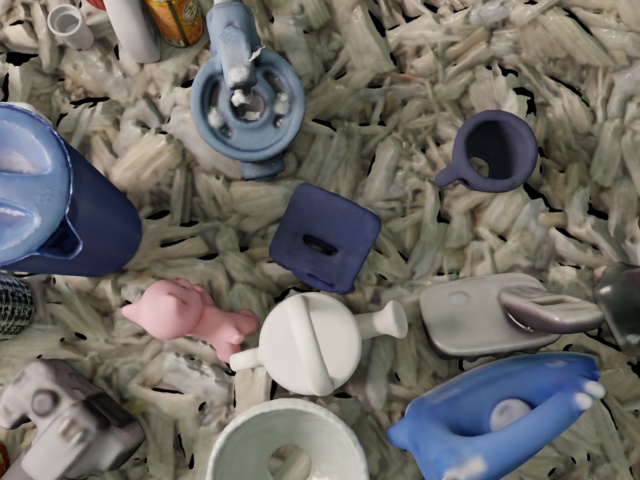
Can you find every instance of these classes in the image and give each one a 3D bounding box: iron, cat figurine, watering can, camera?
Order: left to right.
[{"bbox_3d":[-0.281,0.215,0.591,0.143,0.101,0.137,39,82,4],"label":"camera"},{"bbox_3d":[-0.134,0.082,0.606,0.128,0.117,0.067,24,82,2],"label":"cat figurine"},{"bbox_3d":[-0.002,0.098,0.569,0.173,0.194,0.101,-37,84,-6],"label":"watering can"},{"bbox_3d":[0.204,0.185,0.590,0.258,0.141,0.118,-28,83,-5],"label":"iron"}]

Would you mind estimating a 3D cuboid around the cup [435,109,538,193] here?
[{"bbox_3d":[0.176,-0.084,0.652,0.118,0.095,0.091,-29,83,-5],"label":"cup"}]

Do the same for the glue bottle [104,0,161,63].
[{"bbox_3d":[-0.214,-0.265,0.626,0.037,0.173,0.078,-6,82,-2],"label":"glue bottle"}]

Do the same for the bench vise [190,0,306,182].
[{"bbox_3d":[-0.094,-0.178,0.594,0.121,0.219,0.207,-30,84,-6],"label":"bench vise"}]

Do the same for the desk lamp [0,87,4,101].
[{"bbox_3d":[-0.484,-0.165,0.583,0.203,0.213,0.118,-40,84,-7],"label":"desk lamp"}]

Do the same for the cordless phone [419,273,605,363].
[{"bbox_3d":[0.187,0.077,0.583,0.147,0.185,0.094,-11,82,-3],"label":"cordless phone"}]

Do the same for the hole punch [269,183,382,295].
[{"bbox_3d":[0.006,0.002,0.636,0.108,0.091,0.101,25,82,2],"label":"hole punch"}]

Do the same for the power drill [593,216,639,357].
[{"bbox_3d":[0.376,0.073,0.578,0.075,0.208,0.229,-25,83,-5],"label":"power drill"}]

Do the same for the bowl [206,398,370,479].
[{"bbox_3d":[-0.033,0.250,0.607,0.167,0.074,0.167,0,82,-2],"label":"bowl"}]
